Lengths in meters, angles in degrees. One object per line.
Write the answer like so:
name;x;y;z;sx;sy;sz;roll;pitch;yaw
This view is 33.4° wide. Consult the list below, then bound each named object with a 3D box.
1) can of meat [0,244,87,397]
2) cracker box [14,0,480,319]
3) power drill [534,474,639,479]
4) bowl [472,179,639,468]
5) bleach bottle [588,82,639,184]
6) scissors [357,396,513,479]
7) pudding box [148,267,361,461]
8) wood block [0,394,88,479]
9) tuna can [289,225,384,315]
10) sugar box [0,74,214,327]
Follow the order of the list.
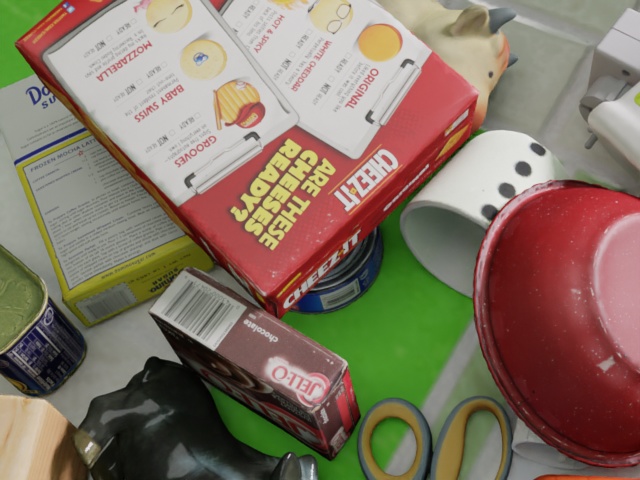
can of meat;-0.196;0.041;0.640;0.102;0.084;0.057;36;73;22
cracker box;-0.042;-0.086;0.617;0.164;0.072;0.214;-44;75;-8
power drill;0.190;0.208;0.518;0.184;0.057;0.187;1;61;13
bowl;0.162;0.036;0.563;0.161;0.055;0.162;8;70;-25
bleach bottle;0.274;-0.115;0.578;0.251;0.068;0.103;-43;53;9
scissors;0.043;0.170;0.580;0.096;0.016;0.201;20;67;18
pudding box;-0.034;0.071;0.599;0.114;0.090;0.039;31;70;21
wood block;-0.197;0.191;0.562;0.090;0.091;0.206;5;64;10
tuna can;-0.004;0.001;0.662;0.086;0.034;0.086;-3;63;7
sugar box;-0.145;-0.040;0.697;0.093;0.048;0.176;-25;59;-4
